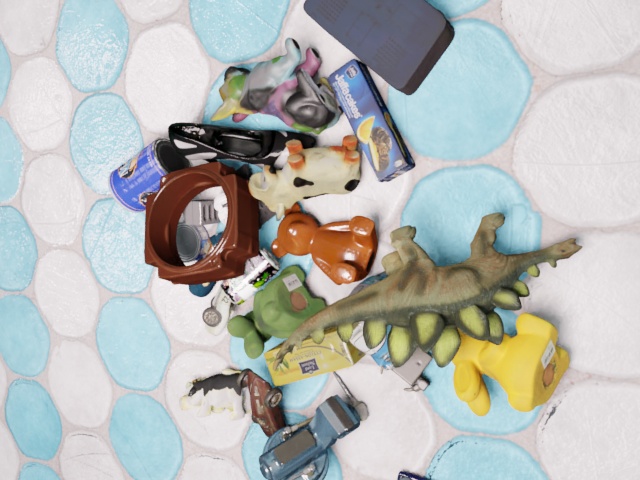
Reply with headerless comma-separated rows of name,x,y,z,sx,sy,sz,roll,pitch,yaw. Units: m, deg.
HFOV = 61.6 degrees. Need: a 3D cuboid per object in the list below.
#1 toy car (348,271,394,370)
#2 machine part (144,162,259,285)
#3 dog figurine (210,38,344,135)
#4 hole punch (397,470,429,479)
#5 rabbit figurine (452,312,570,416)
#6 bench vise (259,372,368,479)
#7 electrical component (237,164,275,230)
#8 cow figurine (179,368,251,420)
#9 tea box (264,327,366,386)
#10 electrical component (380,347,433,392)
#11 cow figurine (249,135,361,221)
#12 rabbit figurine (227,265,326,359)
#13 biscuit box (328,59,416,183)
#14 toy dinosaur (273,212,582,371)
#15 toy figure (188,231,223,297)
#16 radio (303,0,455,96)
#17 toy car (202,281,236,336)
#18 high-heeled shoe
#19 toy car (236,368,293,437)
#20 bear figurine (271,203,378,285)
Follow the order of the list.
toy car,0.084,0.132,0.891,0.109,0.103,0.162,-50,43,43
machine part,-0.214,-0.028,0.960,0.202,0.087,0.201,-9,73,21
dog figurine,-0.088,-0.244,0.957,0.219,0.108,0.191,-25,88,30
hole punch,0.175,0.480,0.938,0.142,0.092,0.115,10,131,22
rabbit figurine,0.270,0.190,0.829,0.173,0.121,0.162,19,71,46
bench vise,-0.018,0.378,0.979,0.129,0.223,0.240,39,141,21
electrical component,-0.126,-0.084,1.018,0.075,0.047,0.119,-38,53,22
cow figurine,-0.220,0.312,1.106,0.168,0.068,0.098,-2,90,23
tea box,-0.003,0.201,0.972,0.170,0.098,0.068,-23,87,28
electrical component,0.150,0.216,0.932,0.102,0.045,0.078,31,80,17
cow figurine,-0.026,-0.104,0.929,0.195,0.086,0.127,-8,131,-2
rabbit figurine,-0.092,0.154,0.994,0.121,0.159,0.170,50,129,2
biscuit box,0.086,-0.198,0.899,0.059,0.063,0.202,-28,84,24
toy dinosaur,0.151,0.081,0.791,0.472,0.105,0.199,-15,55,6
toy figure,-0.217,0.043,1.074,0.064,0.058,0.154,43,116,37
radio,0.096,-0.355,0.872,0.230,0.073,0.131,44,111,13
toy car,-0.176,0.093,1.051,0.056,0.073,0.201,25,107,-3
high-heeled shoe,-0.142,-0.183,0.952,0.249,0.145,0.086,-11,58,25
toy car,-0.104,0.315,1.008,0.089,0.053,0.201,28,146,32
bear figurine,-0.001,-0.001,0.933,0.196,0.132,0.120,23,85,17
